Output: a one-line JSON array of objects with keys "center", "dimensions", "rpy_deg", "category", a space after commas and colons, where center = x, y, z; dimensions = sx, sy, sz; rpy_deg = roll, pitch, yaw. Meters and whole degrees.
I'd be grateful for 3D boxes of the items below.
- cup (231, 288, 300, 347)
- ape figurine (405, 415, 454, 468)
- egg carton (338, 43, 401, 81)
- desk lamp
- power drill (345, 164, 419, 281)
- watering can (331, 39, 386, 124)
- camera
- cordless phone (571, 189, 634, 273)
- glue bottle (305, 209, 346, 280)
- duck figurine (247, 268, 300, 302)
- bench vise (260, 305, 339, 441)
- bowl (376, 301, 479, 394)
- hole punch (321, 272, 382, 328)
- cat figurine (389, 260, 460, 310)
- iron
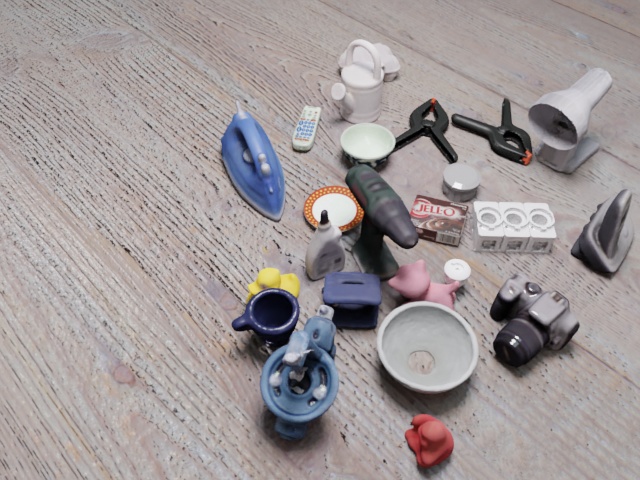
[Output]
[{"center": [-0.091, 0.148, 0.989], "dimensions": [0.118, 0.095, 0.091], "rpy_deg": [-17, 53, -13], "category": "cup"}, {"center": [0.168, 0.300, 0.869], "dimensions": [0.076, 0.092, 0.078], "rpy_deg": [12, 53, 10], "category": "ape figurine"}, {"center": [0.126, -0.452, 1.481], "dimensions": [0.150, 0.069, 0.107], "rpy_deg": [-16, 53, -12], "category": "egg carton"}, {"center": [0.535, -0.252, 1.230], "dimensions": [0.204, 0.214, 0.117], "rpy_deg": [-36, 59, -25], "category": "desk lamp"}, {"center": [0.110, -0.020, 1.049], "dimensions": [0.076, 0.208, 0.229], "rpy_deg": [-17, 54, -13], "category": "power drill"}, {"center": [0.096, -0.371, 1.337], "dimensions": [0.100, 0.194, 0.173], "rpy_deg": [15, 53, 12], "category": "watering can"}, {"center": [0.353, 0.141, 0.990], "dimensions": [0.137, 0.101, 0.142], "rpy_deg": [-34, 59, -24], "category": "camera"}, {"center": [0.561, -0.040, 1.080], "dimensions": [0.094, 0.185, 0.148], "rpy_deg": [28, 57, 21], "category": "cordless phone"}, {"center": [0.010, 0.004, 1.053], "dimensions": [0.078, 0.173, 0.037], "rpy_deg": [-21, 54, -15], "category": "glue bottle"}, {"center": [-0.087, 0.083, 1.046], "dimensions": [0.105, 0.086, 0.077], "rpy_deg": [-24, 55, -18], "category": "duck figurine"}, {"center": [-0.032, 0.178, 0.885], "dimensions": [0.121, 0.220, 0.207], "rpy_deg": [-1, 51, 0], "category": "bench vise"}, {"center": [0.177, 0.192, 0.967], "dimensions": [0.167, 0.075, 0.167], "rpy_deg": [0, 52, 0], "category": "bowl"}, {"center": [0.055, 0.096, 1.032], "dimensions": [0.108, 0.091, 0.101], "rpy_deg": [2, 52, 2], "category": "hole punch"}, {"center": [0.186, 0.083, 1.026], "dimensions": [0.127, 0.118, 0.067], "rpy_deg": [8, 52, 7], "category": "cat figurine"}, {"center": [-0.135, -0.174, 1.215], "dimensions": [0.119, 0.141, 0.257], "rpy_deg": [-19, 54, -14], "category": "iron"}]
